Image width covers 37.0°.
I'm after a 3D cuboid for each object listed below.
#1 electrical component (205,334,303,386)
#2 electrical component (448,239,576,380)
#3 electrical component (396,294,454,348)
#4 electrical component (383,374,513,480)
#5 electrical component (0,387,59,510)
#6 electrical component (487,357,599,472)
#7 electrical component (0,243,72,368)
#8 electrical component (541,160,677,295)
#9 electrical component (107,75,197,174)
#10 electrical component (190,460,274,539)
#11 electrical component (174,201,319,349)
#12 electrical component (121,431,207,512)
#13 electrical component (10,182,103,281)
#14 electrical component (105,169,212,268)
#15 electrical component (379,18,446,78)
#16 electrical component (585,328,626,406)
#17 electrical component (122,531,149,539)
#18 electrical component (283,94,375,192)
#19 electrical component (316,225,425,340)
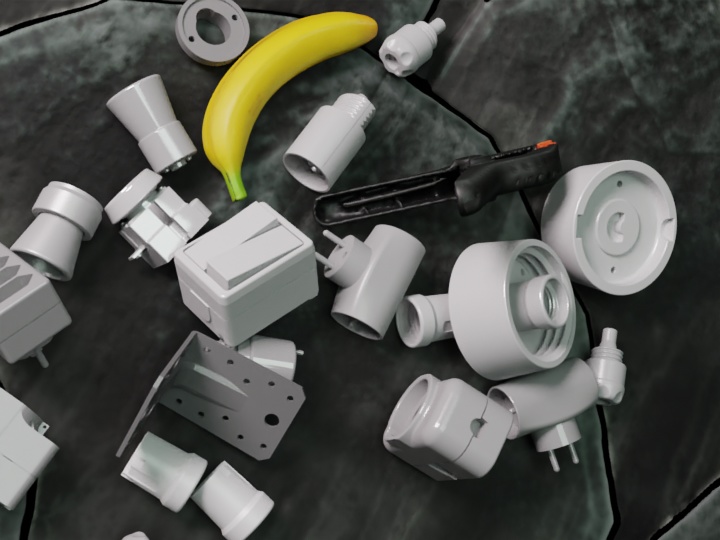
[{"bbox_3d":[-0.081,0.065,0.766,0.078,0.040,0.040,11,74,-18],"label":"electrical component"},{"bbox_3d":[0.124,0.028,0.820,0.108,0.060,0.108,14,71,-46],"label":"electrical component"},{"bbox_3d":[0.057,0.037,0.827,0.046,0.040,0.040,-7,81,-28],"label":"electrical component"},{"bbox_3d":[0.059,0.114,0.779,0.059,0.095,0.053,33,69,-11],"label":"electrical component"},{"bbox_3d":[-0.243,0.105,0.689,0.089,0.050,0.055,38,68,-9],"label":"electrical component"},{"bbox_3d":[0.149,0.117,0.842,0.077,0.043,0.079,-17,86,-24],"label":"electrical component"},{"bbox_3d":[-0.226,0.033,0.705,0.047,0.083,0.075,-38,131,-24],"label":"electrical component"},{"bbox_3d":[0.198,-0.036,0.881,0.108,0.060,0.108,-3,97,-28],"label":"electrical component"},{"bbox_3d":[-0.148,-0.102,0.779,0.044,0.044,0.065,-33,96,-24],"label":"electrical component"},{"bbox_3d":[-0.089,0.160,0.743,0.046,0.040,0.040,44,67,-1],"label":"electrical component"},{"bbox_3d":[-0.074,-0.003,0.759,0.096,0.061,0.062,-33,53,-26],"label":"electrical component"},{"bbox_3d":[-0.133,0.136,0.731,0.046,0.040,0.040,32,69,-6],"label":"electrical component"},{"bbox_3d":[-0.207,-0.026,0.736,0.045,0.045,0.055,27,69,-14],"label":"electrical component"},{"bbox_3d":[-0.147,-0.038,0.762,0.055,0.048,0.066,47,66,-14],"label":"electrical component"},{"bbox_3d":[0.046,-0.185,0.876,0.061,0.035,0.035,-42,95,-26],"label":"electrical component"},{"bbox_3d":[0.200,0.078,0.876,0.035,0.035,0.061,19,70,-16],"label":"electrical component"},{"bbox_3d":[-0.163,0.201,0.707,0.061,0.035,0.035,-28,89,-21],"label":"electrical component"},{"bbox_3d":[-0.019,-0.104,0.827,0.043,0.043,0.081,39,68,-9],"label":"electrical component"},{"bbox_3d":[0.000,0.000,0.805,0.079,0.043,0.077,33,72,-20],"label":"electrical component"}]
